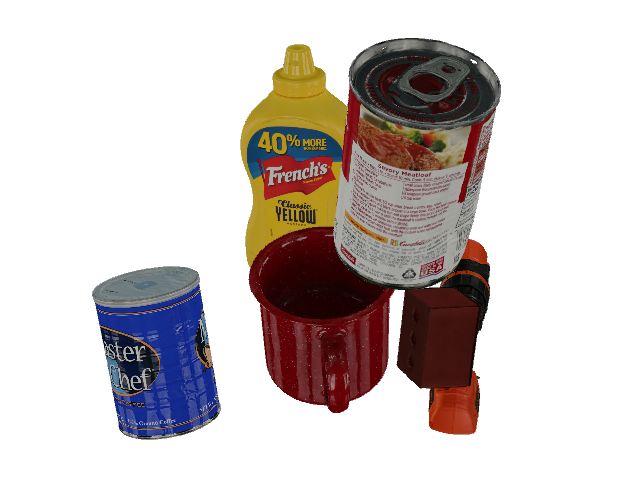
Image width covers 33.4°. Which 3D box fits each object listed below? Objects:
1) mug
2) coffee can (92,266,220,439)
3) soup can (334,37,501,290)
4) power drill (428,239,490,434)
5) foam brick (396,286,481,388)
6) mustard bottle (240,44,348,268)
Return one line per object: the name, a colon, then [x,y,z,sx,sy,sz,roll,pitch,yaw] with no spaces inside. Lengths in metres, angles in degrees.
mug: [0.005,0.058,0.676,0.093,0.081,0.117,-7,39,-6]
coffee can: [-0.158,0.107,1.035,0.103,0.140,0.103,-7,15,2]
soup can: [0.043,-0.035,0.507,0.068,0.102,0.068,3,43,-3]
power drill: [0.151,0.112,1.151,0.057,0.188,0.184,7,25,8]
foam brick: [0.103,0.085,0.942,0.051,0.078,0.053,-2,18,-22]
mustard bottle: [-0.015,-0.061,0.850,0.096,0.192,0.058,6,28,13]
